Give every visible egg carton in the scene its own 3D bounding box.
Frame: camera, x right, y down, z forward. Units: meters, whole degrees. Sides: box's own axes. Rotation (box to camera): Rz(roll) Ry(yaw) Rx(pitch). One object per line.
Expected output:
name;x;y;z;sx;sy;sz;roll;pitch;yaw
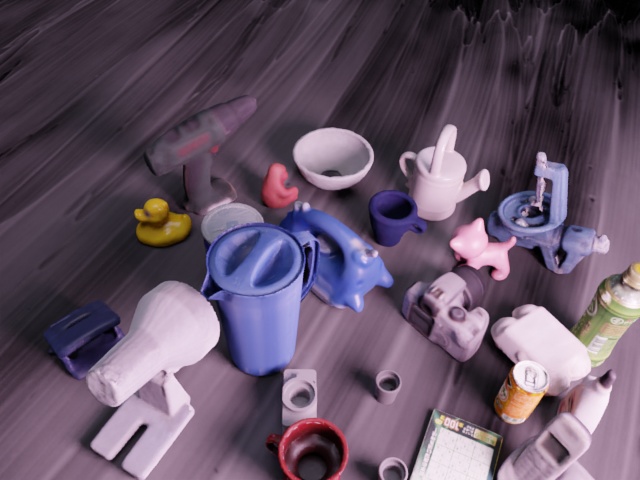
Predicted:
egg carton;0.355;0.176;0.928;0.107;0.069;0.150;-26;55;-23

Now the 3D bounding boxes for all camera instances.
camera;0.232;0.104;0.964;0.137;0.101;0.142;-34;58;-28

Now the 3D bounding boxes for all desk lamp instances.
desk lamp;-0.231;0.188;0.789;0.117;0.214;0.203;22;51;16

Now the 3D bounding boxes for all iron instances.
iron;0.009;0.004;1.013;0.119;0.141;0.257;-36;59;-29

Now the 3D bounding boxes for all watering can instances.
watering can;0.241;-0.137;1.115;0.172;0.194;0.101;7;49;4

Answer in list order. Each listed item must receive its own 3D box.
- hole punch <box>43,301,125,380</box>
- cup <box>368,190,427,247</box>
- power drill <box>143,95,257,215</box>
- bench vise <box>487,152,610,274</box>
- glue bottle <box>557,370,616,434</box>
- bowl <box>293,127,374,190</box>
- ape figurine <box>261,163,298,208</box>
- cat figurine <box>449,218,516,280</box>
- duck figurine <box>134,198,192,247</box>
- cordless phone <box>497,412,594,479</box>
hole punch;-0.372;0.146;0.899;0.109;0.091;0.100;-34;58;-28
cup;0.144;-0.027;1.079;0.117;0.095;0.092;30;54;21
power drill;-0.217;-0.157;1.098;0.230;0.208;0.075;-29;56;-26
bench vise;0.425;-0.056;1.037;0.207;0.220;0.121;13;49;9
glue bottle;0.380;0.230;0.813;0.037;0.173;0.078;15;49;10
bowl;0.027;-0.158;1.201;0.167;0.075;0.167;2;49;-2
ape figurine;-0.085;-0.114;1.145;0.076;0.092;0.077;-25;54;-23
cat figurine;0.291;0.011;1.039;0.128;0.118;0.067;3;48;0
duck figurine;-0.296;-0.041;1.072;0.104;0.086;0.077;-6;49;-8
cordless phone;0.318;0.310;0.731;0.094;0.185;0.147;-29;56;-25
